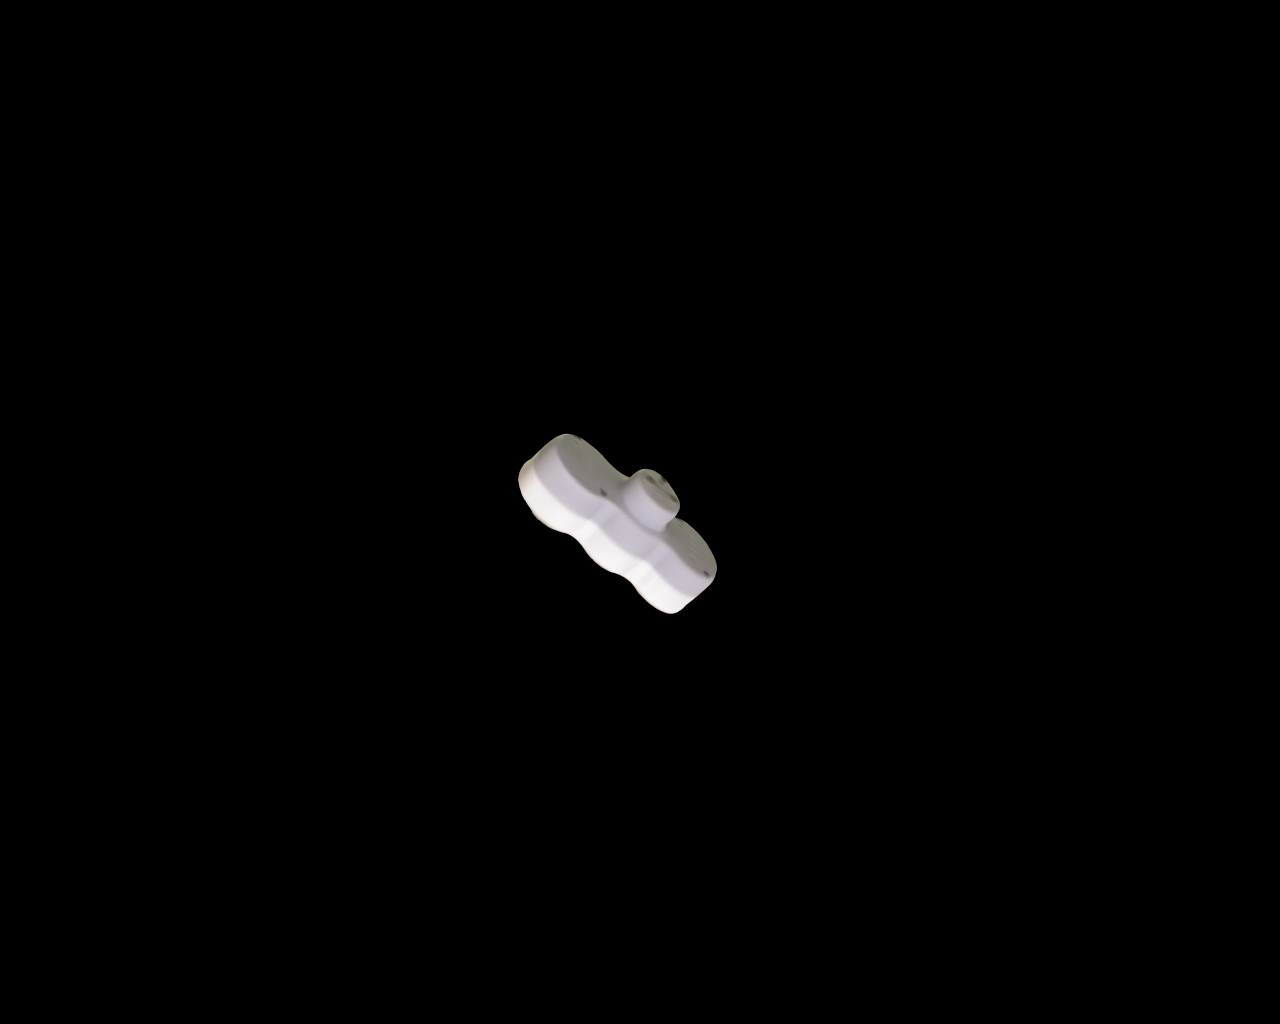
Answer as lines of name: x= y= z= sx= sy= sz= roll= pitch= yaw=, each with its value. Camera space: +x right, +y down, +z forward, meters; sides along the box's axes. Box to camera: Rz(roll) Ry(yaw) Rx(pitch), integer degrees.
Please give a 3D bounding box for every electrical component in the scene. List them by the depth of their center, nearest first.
electrical component: x=0.001 y=-0.003 z=0.650 sx=0.138 sy=0.073 sz=0.052 roll=39 pitch=24 yaw=-22
